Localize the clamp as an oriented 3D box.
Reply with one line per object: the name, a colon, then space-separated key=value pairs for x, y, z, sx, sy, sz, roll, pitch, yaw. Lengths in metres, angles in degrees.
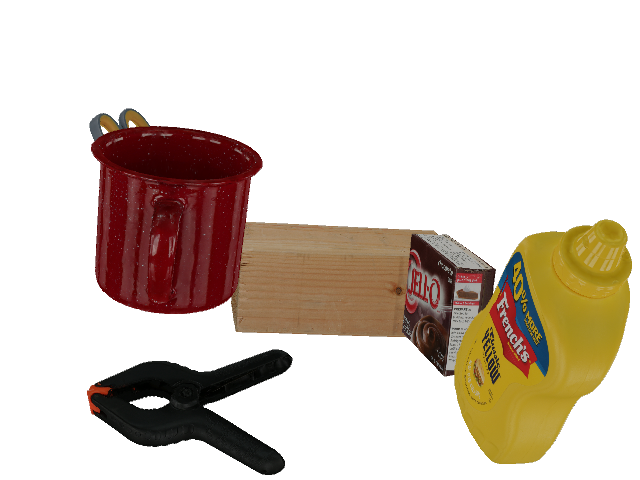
clamp: x=-0.102 y=0.129 z=0.885 sx=0.171 sy=0.039 sz=0.120 roll=11 pitch=38 yaw=4

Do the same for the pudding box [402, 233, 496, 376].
pudding box: x=0.102 y=0.050 z=0.872 sx=0.039 sy=0.090 sz=0.114 roll=0 pitch=14 yaw=-16

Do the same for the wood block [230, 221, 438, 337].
wood block: x=0.018 y=0.039 z=1.064 sx=0.206 sy=0.091 sz=0.090 roll=3 pitch=16 yaw=-9

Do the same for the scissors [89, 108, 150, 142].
scissors: x=-0.155 y=-0.050 z=1.055 sx=0.016 sy=0.201 sz=0.096 roll=-26 pitch=26 yaw=25

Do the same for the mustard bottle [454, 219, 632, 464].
mustard bottle: x=0.134 y=0.051 z=0.629 sx=0.058 sy=0.096 sz=0.192 roll=1 pitch=-36 yaw=-13

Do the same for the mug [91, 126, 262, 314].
mug: x=-0.082 y=-0.007 z=0.586 sx=0.093 sy=0.081 sz=0.117 roll=5 pitch=22 yaw=-8
